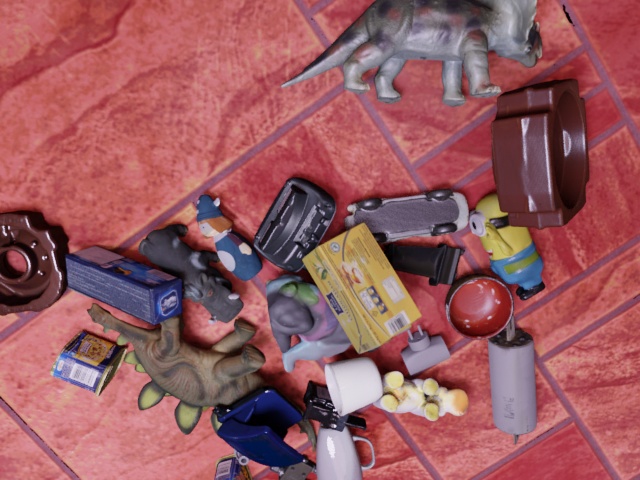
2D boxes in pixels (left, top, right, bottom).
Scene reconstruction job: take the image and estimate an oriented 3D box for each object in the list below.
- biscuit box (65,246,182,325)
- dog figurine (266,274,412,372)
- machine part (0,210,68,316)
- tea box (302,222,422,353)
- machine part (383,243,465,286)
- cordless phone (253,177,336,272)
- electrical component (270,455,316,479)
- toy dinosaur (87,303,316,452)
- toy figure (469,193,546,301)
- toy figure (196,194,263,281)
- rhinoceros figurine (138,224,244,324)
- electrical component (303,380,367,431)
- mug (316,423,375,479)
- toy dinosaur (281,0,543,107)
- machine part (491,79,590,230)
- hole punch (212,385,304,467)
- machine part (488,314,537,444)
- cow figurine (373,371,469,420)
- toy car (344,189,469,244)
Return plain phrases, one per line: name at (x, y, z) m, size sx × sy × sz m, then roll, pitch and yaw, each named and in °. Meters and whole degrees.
biscuit box at (-0.304, 0.067, 0.829) m, size 0.203 × 0.059 × 0.062 m, roll 17°, pitch 113°, yaw 28°
dog figurine at (0.034, 0.121, 0.877) m, size 0.219 × 0.109 × 0.191 m, roll -13°, pitch 130°, yaw -1°
machine part at (-0.491, 0.036, 0.868) m, size 0.179 × 0.056 × 0.179 m, roll 0°, pitch 103°, yaw -1°
tea box at (0.062, 0.071, 0.810) m, size 0.098 × 0.068 × 0.169 m, roll -26°, pitch 81°, yaw -31°
machine part at (0.172, 0.037, 0.905) m, size 0.139 × 0.039 × 0.084 m, roll 12°, pitch 108°, yaw -14°
cordless phone at (-0.002, -0.003, 0.880) m, size 0.184 × 0.089 × 0.146 m, roll 28°, pitch 100°, yaw -20°
electrical component at (-0.044, 0.427, 0.998) m, size 0.094 × 0.021 × 0.063 m, roll 30°, pitch 100°, yaw -8°
toy dinosaur at (-0.177, 0.231, 0.910) m, size 0.471 × 0.105 × 0.198 m, roll 29°, pitch 108°, yaw -13°
toy figure at (0.314, 0.007, 0.887) m, size 0.089 × 0.082 × 0.180 m, roll -34°, pitch 96°, yaw -14°
toy figure at (-0.152, -0.004, 0.870) m, size 0.064 × 0.058 × 0.154 m, roll -30°, pitch 105°, yaw 24°
rhinoceros figurine at (-0.199, 0.053, 0.858) m, size 0.190 × 0.112 × 0.073 m, roll 44°, pitch 95°, yaw -3°
electrical component at (0.030, 0.296, 0.944) m, size 0.119 × 0.075 × 0.047 m, roll 16°, pitch 103°, yaw -2°
mug at (0.041, 0.377, 0.962) m, size 0.110 × 0.081 × 0.107 m, roll -10°, pitch 95°, yaw 5°
toy dinosaur at (0.148, -0.302, 0.792) m, size 0.405 × 0.131 × 0.192 m, roll 5°, pitch 91°, yaw 1°
machine part at (0.329, -0.129, 0.796) m, size 0.087 × 0.201 × 0.201 m, roll -1°, pitch 107°, yaw 40°
hole punch at (-0.095, 0.316, 0.868) m, size 0.116 × 0.092 × 0.142 m, roll -31°, pitch 126°, yaw 13°
machine part at (0.339, 0.248, 0.945) m, size 0.079 × 0.079 × 0.243 m, roll -7°, pitch 104°, yaw -1°
cow figurine at (0.170, 0.277, 0.942) m, size 0.167 × 0.098 × 0.068 m, roll 15°, pitch 71°, yaw -13°
toy car at (0.141, -0.037, 0.877) m, size 0.202 × 0.056 × 0.073 m, roll -8°, pitch 86°, yaw 0°
